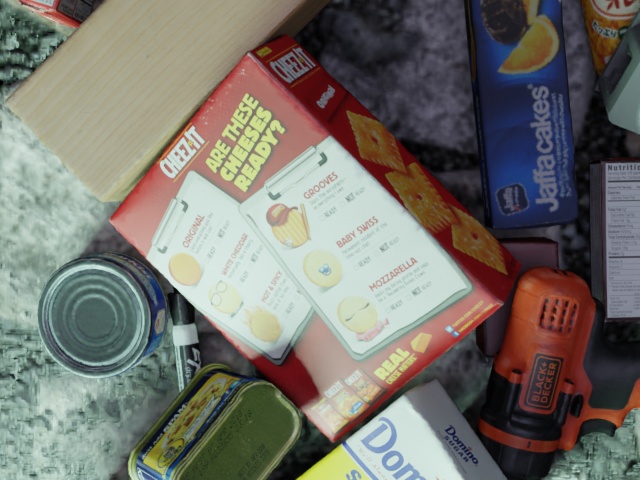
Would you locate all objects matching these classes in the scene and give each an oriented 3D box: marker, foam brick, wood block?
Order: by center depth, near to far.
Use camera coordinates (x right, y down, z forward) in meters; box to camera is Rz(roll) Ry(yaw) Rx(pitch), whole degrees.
[{"bbox_3d":[-0.094,-0.128,0.704,0.206,0.090,0.091,-44,91,3],"label":"wood block"},{"bbox_3d":[0.132,0.037,0.723,0.051,0.053,0.078,-3,94,2],"label":"foam brick"},{"bbox_3d":[-0.092,0.091,0.750,0.020,0.020,0.121,-6,92,2],"label":"marker"}]

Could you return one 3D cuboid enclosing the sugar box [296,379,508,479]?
[{"bbox_3d":[0.034,0.176,0.689,0.176,0.048,0.093,-46,71,34],"label":"sugar box"}]

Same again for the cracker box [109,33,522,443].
[{"bbox_3d":[-0.005,0.001,0.691,0.213,0.072,0.164,45,120,0],"label":"cracker box"}]

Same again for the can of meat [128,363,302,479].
[{"bbox_3d":[-0.069,0.134,0.702,0.057,0.084,0.102,46,71,-18],"label":"can of meat"}]

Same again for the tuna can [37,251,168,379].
[{"bbox_3d":[-0.151,0.052,0.737,0.086,0.033,0.086,1,95,10],"label":"tuna can"}]

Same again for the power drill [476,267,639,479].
[{"bbox_3d":[0.194,0.120,0.680,0.187,0.057,0.184,11,100,-7],"label":"power drill"}]

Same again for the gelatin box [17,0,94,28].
[{"bbox_3d":[-0.168,-0.191,0.712,0.030,0.073,0.089,18,94,2],"label":"gelatin box"}]

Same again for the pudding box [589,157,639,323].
[{"bbox_3d":[0.232,-0.001,0.725,0.090,0.039,0.113,-1,91,3],"label":"pudding box"}]
